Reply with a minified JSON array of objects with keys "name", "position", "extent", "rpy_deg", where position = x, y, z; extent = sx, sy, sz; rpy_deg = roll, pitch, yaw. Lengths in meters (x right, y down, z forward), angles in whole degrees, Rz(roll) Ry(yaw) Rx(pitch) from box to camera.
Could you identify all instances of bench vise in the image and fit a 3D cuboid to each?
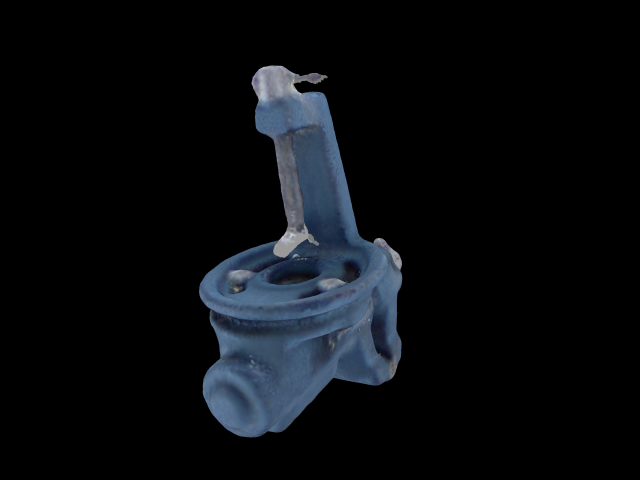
[{"name":"bench vise","position":[-0.008,0.001,0.403],"extent":[0.121,0.220,0.208],"rpy_deg":[1,5,14]}]
